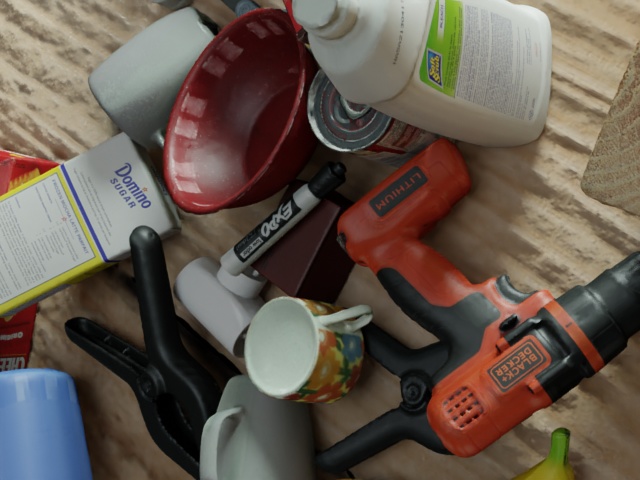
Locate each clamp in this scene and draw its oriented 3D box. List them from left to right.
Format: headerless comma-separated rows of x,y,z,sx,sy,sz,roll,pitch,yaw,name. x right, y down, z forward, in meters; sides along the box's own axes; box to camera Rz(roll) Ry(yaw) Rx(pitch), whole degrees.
-0.124,0.102,0.853,0.210,0.036,0.165,52,134,18,clamp
0.066,0.118,0.748,0.172,0.039,0.120,9,90,37,clamp

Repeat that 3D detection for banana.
0.095,0.176,0.722,0.198,0.037,0.069,-23,89,33,banana

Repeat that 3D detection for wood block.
0.225,-0.039,0.559,0.091,0.205,0.090,26,100,32,wood block

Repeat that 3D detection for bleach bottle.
0.065,-0.120,0.643,0.068,0.250,0.102,0,86,33,bleach bottle

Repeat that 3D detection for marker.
-0.026,-0.016,0.768,0.121,0.020,0.020,-41,66,25,marker

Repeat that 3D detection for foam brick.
-0.005,0.001,0.797,0.053,0.051,0.078,36,105,34,foam brick

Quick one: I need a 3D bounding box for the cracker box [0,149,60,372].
-0.337,0.016,1.000,0.164,0.072,0.214,14,94,33,cracker box

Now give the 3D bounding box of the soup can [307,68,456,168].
0.047,-0.087,0.741,0.069,0.102,0.068,-3,84,33,soup can

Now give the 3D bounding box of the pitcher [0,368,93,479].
-0.254,0.240,0.899,0.149,0.145,0.243,-9,74,-6,pitcher

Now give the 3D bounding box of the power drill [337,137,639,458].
0.113,0.021,0.701,0.184,0.057,0.188,-37,60,1,power drill

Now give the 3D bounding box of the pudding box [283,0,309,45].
0.014,-0.178,0.763,0.039,0.113,0.090,-31,70,30,pudding box

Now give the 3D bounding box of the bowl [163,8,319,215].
-0.047,-0.086,0.789,0.162,0.055,0.162,-26,53,40,bowl

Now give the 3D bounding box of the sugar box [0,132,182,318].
-0.213,-0.012,0.898,0.176,0.048,0.093,-25,86,5,sugar box

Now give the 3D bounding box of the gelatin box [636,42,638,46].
0.209,-0.074,0.642,0.030,0.089,0.073,11,92,31,gelatin box

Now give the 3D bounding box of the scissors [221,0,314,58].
-0.041,-0.191,0.858,0.096,0.016,0.202,-39,67,23,scissors
